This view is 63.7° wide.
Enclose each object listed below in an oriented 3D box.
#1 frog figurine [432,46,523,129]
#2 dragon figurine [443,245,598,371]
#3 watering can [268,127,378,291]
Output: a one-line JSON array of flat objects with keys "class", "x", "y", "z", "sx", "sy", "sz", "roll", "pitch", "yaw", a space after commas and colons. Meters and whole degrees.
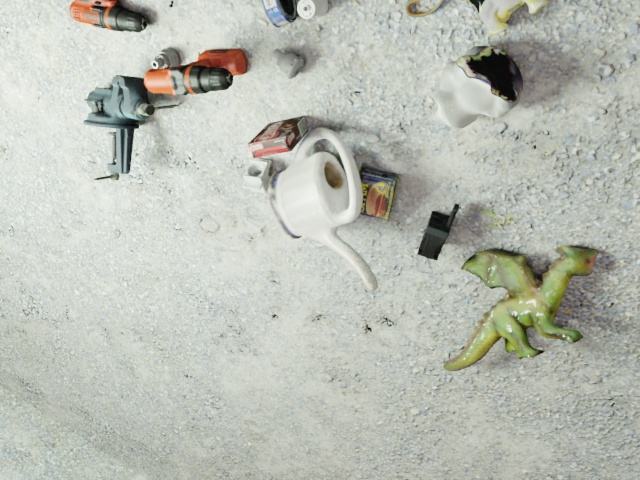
[{"class": "frog figurine", "x": 0.276, "y": -0.262, "z": 0.920, "sx": 0.137, "sy": 0.124, "sz": 0.157, "roll": 23, "pitch": 161, "yaw": -2}, {"class": "dragon figurine", "x": 0.393, "y": 0.130, "z": 1.096, "sx": 0.406, "sy": 0.123, "sz": 0.243, "roll": -28, "pitch": 88, "yaw": 29}, {"class": "watering can", "x": 0.003, "y": -0.054, "z": 1.065, "sx": 0.222, "sy": 0.104, "sz": 0.350, "roll": -19, "pitch": 81, "yaw": 43}]
